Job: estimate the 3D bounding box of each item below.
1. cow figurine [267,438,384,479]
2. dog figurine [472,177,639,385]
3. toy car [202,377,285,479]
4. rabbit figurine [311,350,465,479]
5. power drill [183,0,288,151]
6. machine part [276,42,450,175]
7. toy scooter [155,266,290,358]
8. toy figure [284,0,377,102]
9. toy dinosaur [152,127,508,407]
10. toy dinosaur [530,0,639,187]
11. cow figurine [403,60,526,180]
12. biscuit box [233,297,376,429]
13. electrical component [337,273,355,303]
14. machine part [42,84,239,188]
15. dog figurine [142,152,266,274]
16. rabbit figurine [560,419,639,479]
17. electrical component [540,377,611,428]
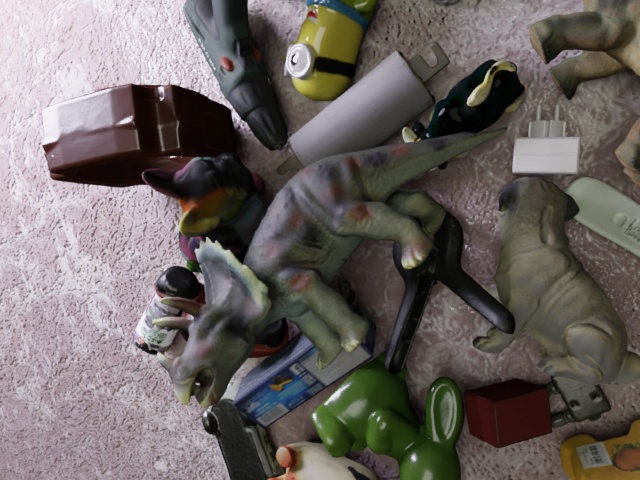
[{"bbox_3d":[0.044,0.314,0.664,0.195,0.127,0.085,19,99,32],"label":"cow figurine"},{"bbox_3d":[0.258,0.037,0.560,0.173,0.121,0.190,15,96,17],"label":"dog figurine"},{"bbox_3d":[-0.101,0.291,0.739,0.074,0.056,0.201,-21,87,14],"label":"toy car"},{"bbox_3d":[0.103,0.227,0.632,0.159,0.121,0.170,-42,63,-5],"label":"rabbit figurine"},{"bbox_3d":[-0.091,-0.245,0.643,0.086,0.207,0.232,-27,74,-14],"label":"power drill"},{"bbox_3d":[0.049,-0.143,0.649,0.243,0.079,0.079,-36,81,17],"label":"machine part"},{"bbox_3d":[-0.132,0.108,0.710,0.184,0.075,0.135,25,142,-1],"label":"toy scooter"},{"bbox_3d":[0.020,-0.258,0.651,0.089,0.082,0.180,25,95,-8],"label":"toy figure"},{"bbox_3d":[0.003,-0.007,0.554,0.192,0.131,0.405,38,80,0],"label":"toy dinosaur"},{"bbox_3d":[0.319,-0.217,0.524,0.198,0.105,0.471,-33,71,22],"label":"toy dinosaur"},{"bbox_3d":[0.150,-0.128,0.602,0.167,0.098,0.068,-43,85,17],"label":"cow figurine"},{"bbox_3d":[-0.021,0.159,0.677,0.059,0.063,0.202,43,117,-14],"label":"biscuit box"},{"bbox_3d":[0.002,0.085,0.698,0.102,0.045,0.078,-12,117,23],"label":"electrical component"},{"bbox_3d":[-0.223,-0.126,0.682,0.202,0.201,0.087,-10,88,20],"label":"machine part"},{"bbox_3d":[-0.137,-0.025,0.649,0.191,0.219,0.108,-39,77,17],"label":"dog figurine"},{"bbox_3d":[0.344,0.293,0.542,0.122,0.162,0.173,-20,104,8],"label":"rabbit figurine"},{"bbox_3d":[0.295,0.172,0.606,0.094,0.021,0.063,-31,83,18],"label":"electrical component"}]
